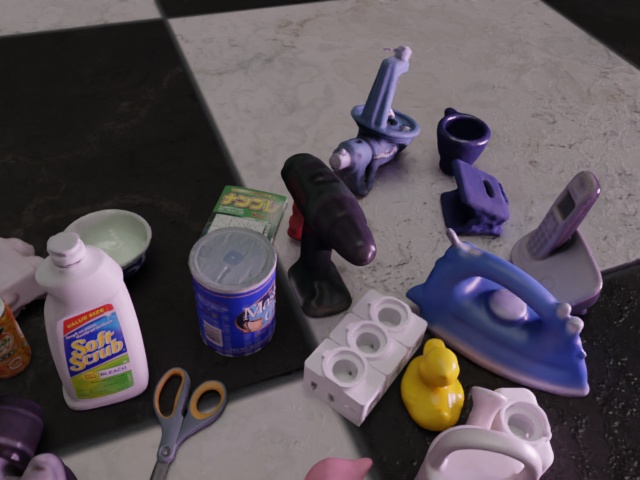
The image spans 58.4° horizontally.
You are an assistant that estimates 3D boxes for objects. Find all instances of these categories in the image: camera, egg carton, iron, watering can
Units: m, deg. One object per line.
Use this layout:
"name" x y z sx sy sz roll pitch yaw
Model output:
"camera" -0.319 0.228 0.581 0.143 0.101 0.136 3 47 -3
"egg carton" -0.428 0.064 0.746 0.107 0.069 0.150 32 52 23
"iron" 0.247 0.089 0.737 0.257 0.141 0.119 32 52 23
"watering can" 0.148 0.227 0.561 0.101 0.194 0.172 1 47 -4

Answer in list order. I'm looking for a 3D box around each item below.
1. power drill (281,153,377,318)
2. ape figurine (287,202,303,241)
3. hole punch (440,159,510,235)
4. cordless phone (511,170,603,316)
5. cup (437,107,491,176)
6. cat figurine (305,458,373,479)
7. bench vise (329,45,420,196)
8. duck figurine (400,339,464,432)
"power drill" 0.007 0.003 0.749 0.076 0.208 0.229 -14 49 -17
"ape figurine" -0.021 -0.043 0.870 0.076 0.092 0.078 29 51 21
"hole punch" 0.254 -0.072 0.924 0.101 0.091 0.108 2 47 -4
"cordless phone" 0.343 0.009 0.791 0.094 0.185 0.147 -2 47 -6
"cup" 0.239 -0.169 1.012 0.092 0.095 0.117 -8 48 -12
"cat figurine" -0.009 0.258 0.569 0.128 0.118 0.067 -4 47 -8
"bench vise" 0.099 -0.189 0.931 0.121 0.220 0.207 17 48 11
"duck figurine" 0.141 0.169 0.689 0.077 0.086 0.104 2 47 -3
